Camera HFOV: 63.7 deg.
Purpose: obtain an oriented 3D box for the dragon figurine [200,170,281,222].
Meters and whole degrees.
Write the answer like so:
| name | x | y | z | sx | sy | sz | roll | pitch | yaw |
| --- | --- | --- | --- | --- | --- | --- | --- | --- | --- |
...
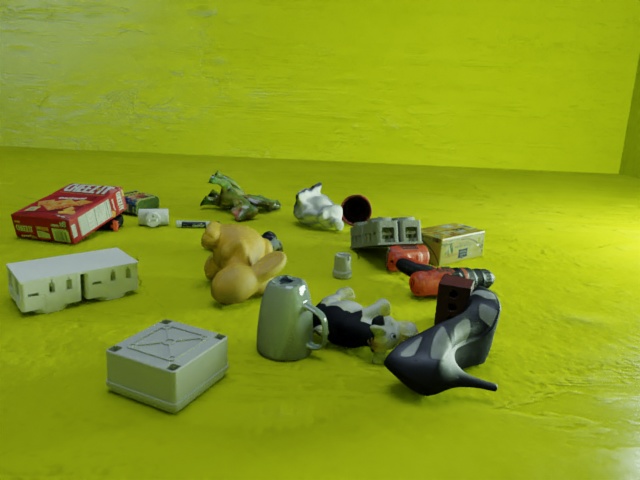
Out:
| name | x | y | z | sx | sy | sz | roll | pitch | yaw |
| --- | --- | --- | --- | --- | --- | --- | --- | --- | --- |
| dragon figurine | -0.244 | -0.137 | 1.676 | 0.243 | 0.121 | 0.416 | 20 | 17 | -2 |

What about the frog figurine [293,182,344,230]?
| name | x | y | z | sx | sy | sz | roll | pitch | yaw |
| --- | --- | --- | --- | --- | --- | --- | --- | --- | --- |
| frog figurine | 0.004 | -0.074 | 1.480 | 0.161 | 0.121 | 0.138 | 47 | 22 | 17 |
